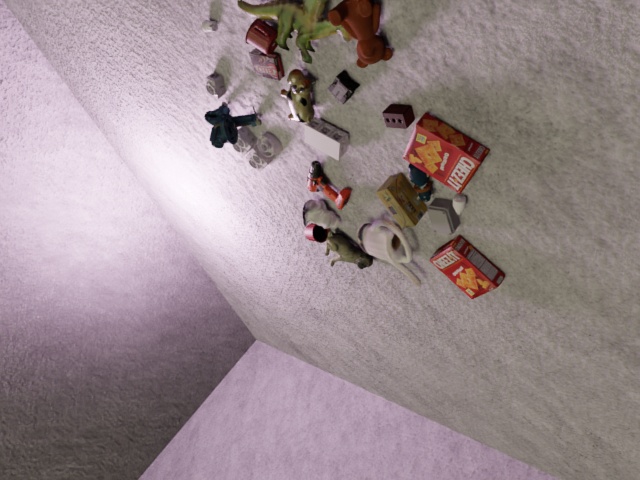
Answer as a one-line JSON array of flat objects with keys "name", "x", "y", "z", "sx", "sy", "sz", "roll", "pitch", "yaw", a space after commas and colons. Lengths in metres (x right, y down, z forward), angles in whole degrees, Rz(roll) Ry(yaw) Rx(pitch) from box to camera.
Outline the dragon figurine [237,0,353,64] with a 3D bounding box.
[{"name": "dragon figurine", "x": -0.061, "y": -0.668, "z": 1.475, "sx": 0.412, "sy": 0.124, "sz": 0.237, "roll": 36, "pitch": 134, "yaw": 8}]

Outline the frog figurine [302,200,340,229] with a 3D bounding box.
[{"name": "frog figurine", "x": 0.007, "y": -0.110, "z": 2.185, "sx": 0.159, "sy": 0.126, "sz": 0.134, "roll": 0, "pitch": 135, "yaw": 0}]

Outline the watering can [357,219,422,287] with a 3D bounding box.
[{"name": "watering can", "x": 0.273, "y": 0.046, "z": 2.023, "sx": 0.225, "sy": 0.106, "sz": 0.341, "roll": 14, "pitch": 142, "yaw": 43}]
